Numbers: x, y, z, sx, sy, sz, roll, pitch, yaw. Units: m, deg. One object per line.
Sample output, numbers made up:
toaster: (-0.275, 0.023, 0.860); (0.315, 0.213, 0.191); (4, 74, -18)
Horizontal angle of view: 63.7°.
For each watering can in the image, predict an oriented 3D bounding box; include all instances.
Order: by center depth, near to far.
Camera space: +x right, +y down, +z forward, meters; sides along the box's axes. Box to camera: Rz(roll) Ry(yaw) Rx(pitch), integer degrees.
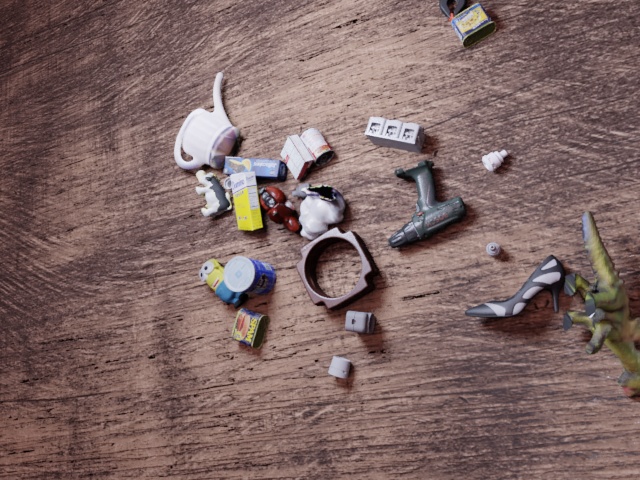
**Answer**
watering can: (-0.356, -0.378, 1.713); (0.226, 0.103, 0.347); (30, 91, 24)

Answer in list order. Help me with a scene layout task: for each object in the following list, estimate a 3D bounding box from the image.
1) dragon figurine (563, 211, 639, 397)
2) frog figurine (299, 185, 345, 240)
dragon figurine: (0.703, 0.149, 1.175); (0.243, 0.122, 0.412); (8, 86, -1)
frog figurine: (0.005, -0.076, 1.520); (0.138, 0.125, 0.156); (13, 121, 16)
